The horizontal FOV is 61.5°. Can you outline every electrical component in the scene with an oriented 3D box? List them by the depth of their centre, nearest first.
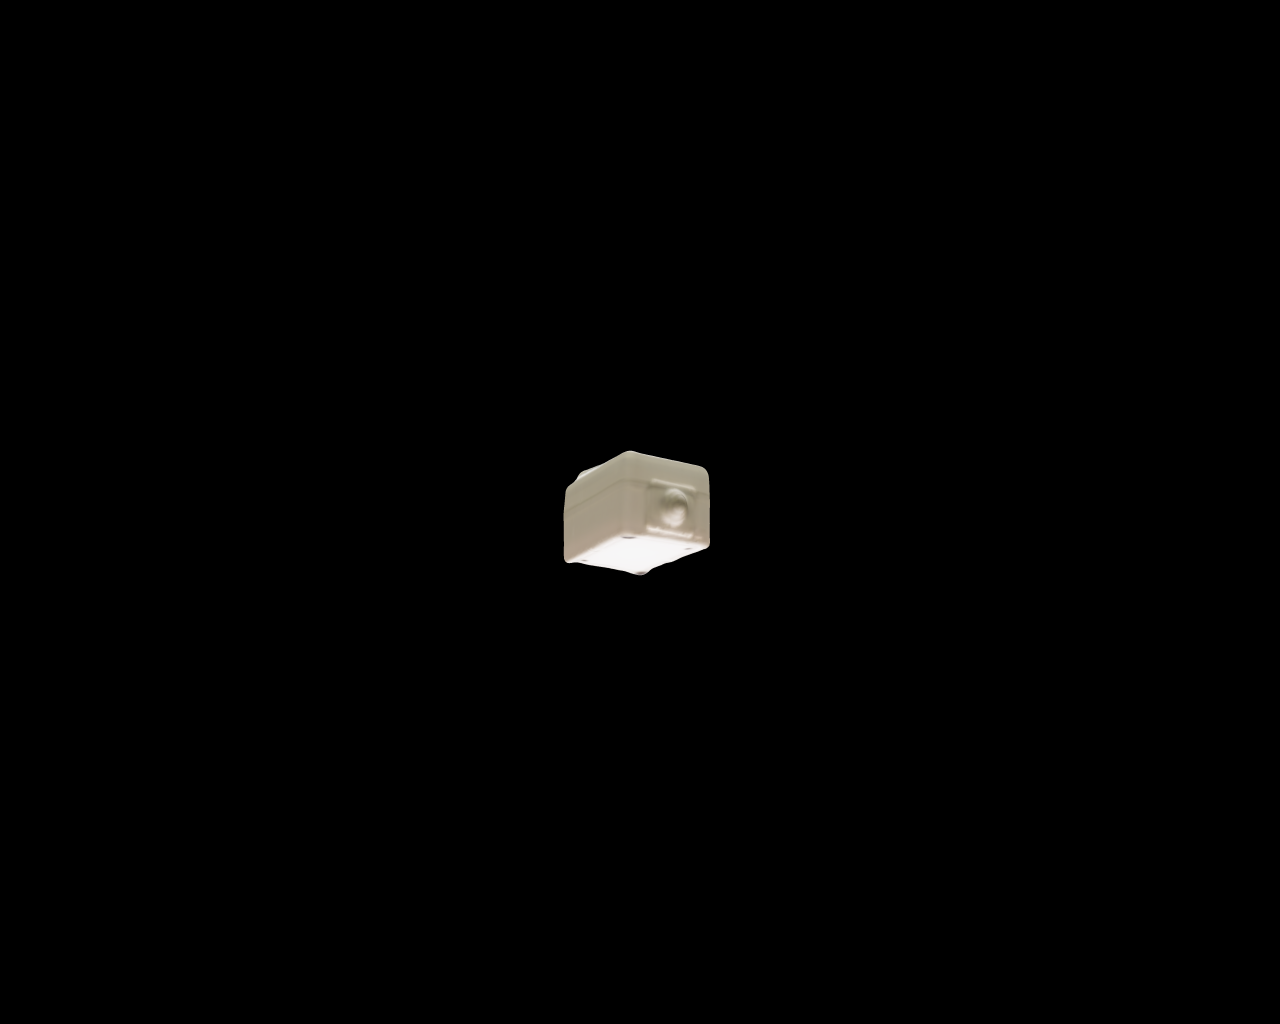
[{"bbox_3d":[0.001,-0.003,0.650,0.062,0.061,0.096,11,-21,-30],"label":"electrical component"}]
